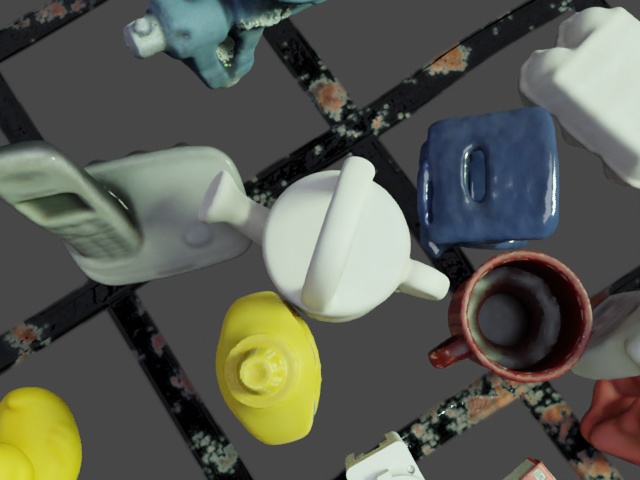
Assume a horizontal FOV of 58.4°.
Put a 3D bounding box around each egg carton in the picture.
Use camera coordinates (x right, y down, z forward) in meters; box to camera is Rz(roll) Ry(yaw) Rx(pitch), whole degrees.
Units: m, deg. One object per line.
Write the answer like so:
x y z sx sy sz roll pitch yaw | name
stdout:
0.244 -0.118 0.476 0.150 0.069 0.107 43 83 7 | egg carton

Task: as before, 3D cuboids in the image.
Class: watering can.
0.003 0.004 0.395 0.173 0.194 0.101 -1 80 1 | watering can

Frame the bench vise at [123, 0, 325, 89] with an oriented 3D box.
-0.050 -0.207 0.418 0.121 0.220 0.207 35 82 6 | bench vise

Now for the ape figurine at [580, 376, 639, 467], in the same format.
0.238 0.134 0.422 0.078 0.092 0.076 -23 81 -3 | ape figurine

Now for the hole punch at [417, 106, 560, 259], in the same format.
0.128 -0.044 0.454 0.101 0.091 0.109 1 80 1 | hole punch

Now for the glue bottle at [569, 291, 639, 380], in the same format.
0.228 0.066 0.392 0.078 0.173 0.037 -41 82 -6 | glue bottle

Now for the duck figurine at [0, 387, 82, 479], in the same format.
-0.230 0.165 0.425 0.077 0.086 0.104 -2 80 1 | duck figurine

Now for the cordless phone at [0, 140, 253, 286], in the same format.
-0.131 -0.029 0.407 0.147 0.185 0.094 -15 80 -2 | cordless phone
